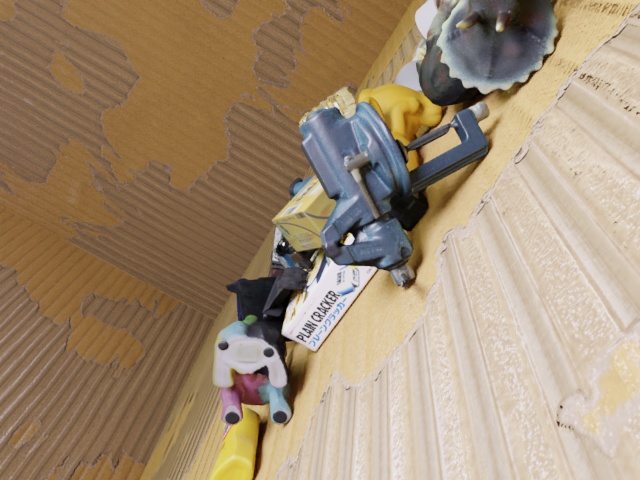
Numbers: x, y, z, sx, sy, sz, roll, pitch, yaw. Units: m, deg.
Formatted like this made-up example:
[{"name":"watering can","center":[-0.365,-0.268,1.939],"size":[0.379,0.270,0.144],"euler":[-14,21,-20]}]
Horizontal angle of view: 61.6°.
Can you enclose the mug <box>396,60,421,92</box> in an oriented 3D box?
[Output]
[{"name":"mug","center":[0.192,-0.272,0.958],"size":[0.110,0.080,0.107],"euler":[-28,30,21]}]

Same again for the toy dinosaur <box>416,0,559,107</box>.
[{"name":"toy dinosaur","center":[0.195,-0.251,0.730],"size":[0.192,0.131,0.405],"euler":[-61,4,-12]}]

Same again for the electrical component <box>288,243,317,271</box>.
[{"name":"electrical component","center":[-0.015,0.002,0.869],"size":[0.078,0.045,0.102],"euler":[-25,27,23]}]

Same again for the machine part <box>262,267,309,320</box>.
[{"name":"machine part","center":[-0.059,0.082,0.872],"size":[0.084,0.039,0.139],"euler":[-59,5,-28]}]

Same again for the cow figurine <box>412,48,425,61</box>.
[{"name":"cow figurine","center":[0.206,-0.331,1.084],"size":[0.167,0.068,0.098],"euler":[-74,10,-62]}]

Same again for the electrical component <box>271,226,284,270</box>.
[{"name":"electrical component","center":[-0.033,0.014,1.096],"size":[0.058,0.134,0.114],"euler":[3,-86,-54]}]

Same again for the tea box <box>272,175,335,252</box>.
[{"name":"tea box","center":[0.020,-0.065,0.795],"size":[0.169,0.068,0.098],"euler":[-47,19,-27]}]

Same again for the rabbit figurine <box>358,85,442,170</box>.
[{"name":"rabbit figurine","center":[0.117,-0.170,0.861],"size":[0.122,0.162,0.173],"euler":[-35,42,44]}]

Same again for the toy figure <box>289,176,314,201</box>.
[{"name":"toy figure","center":[0.020,-0.083,1.045],"size":[0.180,0.082,0.089],"euler":[5,54,31]}]

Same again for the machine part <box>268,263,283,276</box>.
[{"name":"machine part","center":[-0.036,0.013,1.258],"size":[0.201,0.087,0.201],"euler":[-57,8,16]}]

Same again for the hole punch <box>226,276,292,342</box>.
[{"name":"hole punch","center":[-0.095,0.131,0.977],"size":[0.092,0.142,0.116],"euler":[104,158,-57]}]

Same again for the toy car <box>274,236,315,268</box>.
[{"name":"toy car","center":[-0.002,-0.003,0.987],"size":[0.161,0.109,0.103],"euler":[-40,6,12]}]

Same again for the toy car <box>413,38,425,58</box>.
[{"name":"toy car","center":[0.262,-0.442,1.146],"size":[0.201,0.056,0.073],"euler":[-53,11,43]}]

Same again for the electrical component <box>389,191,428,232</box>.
[{"name":"electrical component","center":[0.101,-0.051,0.718],"size":[0.047,0.075,0.119],"euler":[-56,6,28]}]

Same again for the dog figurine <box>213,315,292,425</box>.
[{"name":"dog figurine","center":[-0.102,0.191,0.860],"size":[0.219,0.108,0.191],"euler":[-107,11,-79]}]

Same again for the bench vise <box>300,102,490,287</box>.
[{"name":"bench vise","center":[0.096,-0.073,0.610],"size":[0.241,0.223,0.129],"euler":[-28,-10,-3]}]
